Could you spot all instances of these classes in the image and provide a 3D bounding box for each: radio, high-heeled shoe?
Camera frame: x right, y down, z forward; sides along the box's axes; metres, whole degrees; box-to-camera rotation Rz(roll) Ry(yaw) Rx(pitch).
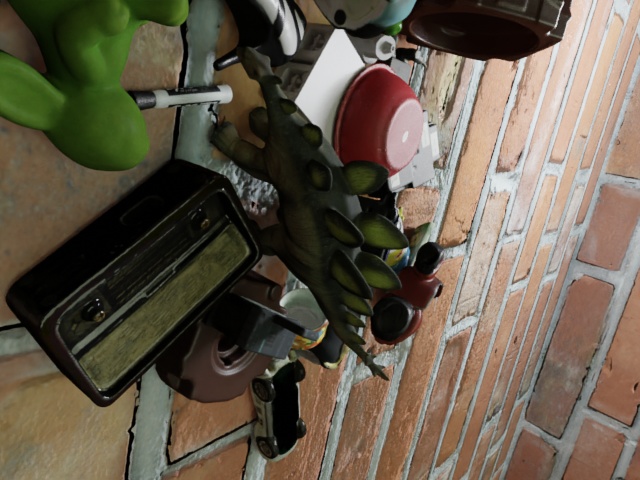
[{"bbox_3d":[-0.169,0.032,0.527,0.229,0.073,0.130,-47,141,-29],"label":"radio"},{"bbox_3d":[-0.071,-0.272,0.495,0.145,0.086,0.248,-46,144,-35],"label":"high-heeled shoe"}]

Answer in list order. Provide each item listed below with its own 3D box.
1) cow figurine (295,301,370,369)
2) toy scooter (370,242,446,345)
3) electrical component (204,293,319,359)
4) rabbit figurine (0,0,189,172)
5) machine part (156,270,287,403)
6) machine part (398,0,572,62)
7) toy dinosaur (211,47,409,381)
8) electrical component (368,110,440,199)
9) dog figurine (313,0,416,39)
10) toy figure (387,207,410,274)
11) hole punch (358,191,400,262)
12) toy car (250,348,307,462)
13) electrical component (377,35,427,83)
[{"bbox_3d":[0.031,0.119,0.828,0.167,0.098,0.068,-48,135,-27],"label":"cow figurine"},{"bbox_3d":[0.150,0.094,0.878,0.184,0.075,0.135,-56,159,-6],"label":"toy scooter"},{"bbox_3d":[-0.058,0.097,0.579,0.074,0.119,0.047,31,82,-54],"label":"electrical component"},{"bbox_3d":[-0.174,-0.128,0.391,0.159,0.121,0.170,-19,120,-40],"label":"rabbit figurine"},{"bbox_3d":[-0.115,0.116,0.663,0.179,0.056,0.179,-29,130,-41],"label":"machine part"},{"bbox_3d":[0.213,-0.314,0.723,0.201,0.201,0.087,-149,-111,-80],"label":"machine part"},{"bbox_3d":[-0.001,-0.002,0.630,0.105,0.199,0.470,-44,137,-27],"label":"toy dinosaur"},{"bbox_3d":[0.126,-0.136,0.827,0.134,0.058,0.114,-27,120,-33],"label":"electrical component"},{"bbox_3d":[0.080,-0.333,0.608,0.219,0.108,0.191,-34,93,-40],"label":"dog figurine"},{"bbox_3d":[0.099,0.011,0.878,0.180,0.089,0.082,60,27,-61],"label":"toy figure"},{"bbox_3d":[0.050,-0.010,0.768,0.092,0.116,0.142,3,106,-74],"label":"hole punch"},{"bbox_3d":[-0.064,0.249,0.807,0.073,0.056,0.201,-24,125,-38],"label":"toy car"},{"bbox_3d":[0.118,-0.241,0.797,0.078,0.045,0.102,6,103,-56],"label":"electrical component"}]
